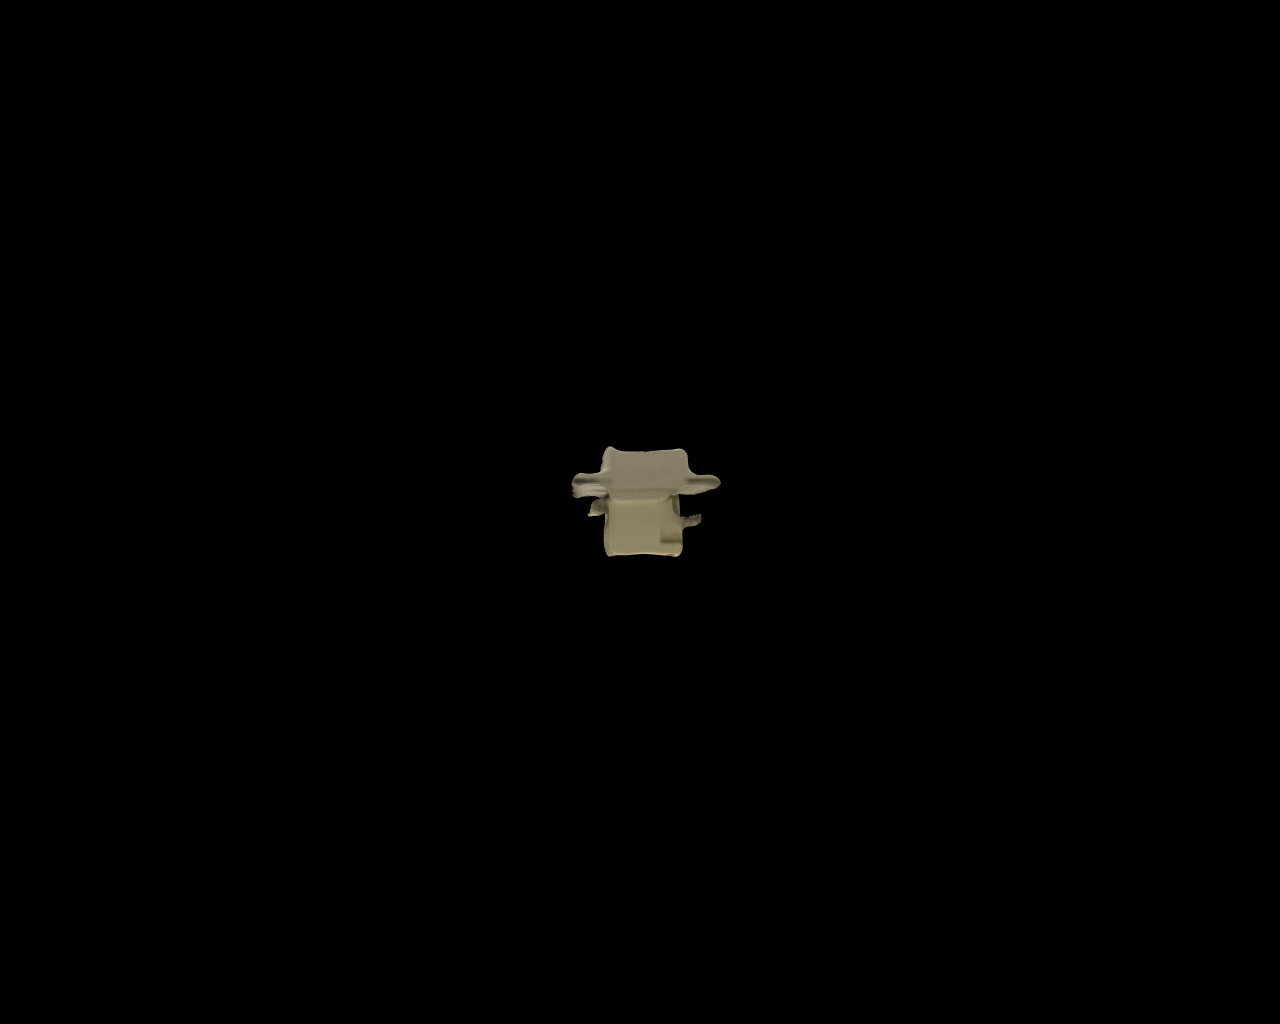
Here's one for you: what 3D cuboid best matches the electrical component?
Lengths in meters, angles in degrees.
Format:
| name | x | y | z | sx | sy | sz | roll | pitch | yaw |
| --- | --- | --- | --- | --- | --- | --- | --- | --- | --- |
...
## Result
| name | x | y | z | sx | sy | sz | roll | pitch | yaw |
| --- | --- | --- | --- | --- | --- | --- | --- | --- | --- |
| electrical component | 0.001 | -0.003 | 0.650 | 0.079 | 0.063 | 0.121 | 0 | -2 | -4 |
